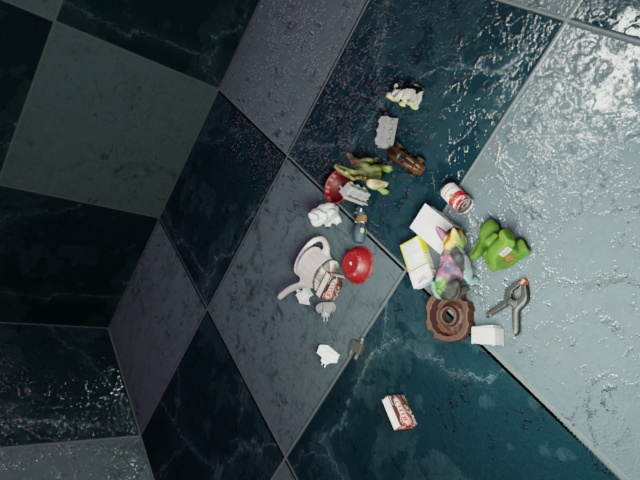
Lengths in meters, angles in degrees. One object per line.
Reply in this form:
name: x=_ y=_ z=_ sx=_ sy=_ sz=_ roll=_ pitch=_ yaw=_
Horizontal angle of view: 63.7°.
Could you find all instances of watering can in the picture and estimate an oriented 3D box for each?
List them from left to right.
watering can: x=-0.047 y=0.153 z=2.247 sx=0.227 sy=0.103 sz=0.346 roll=35 pitch=96 yaw=47

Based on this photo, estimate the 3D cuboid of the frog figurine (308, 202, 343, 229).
frog figurine: x=0.007 y=-0.113 z=2.236 sx=0.138 sy=0.158 sz=0.123 roll=9 pitch=85 yaw=49

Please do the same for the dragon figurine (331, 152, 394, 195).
dragon figurine: x=0.151 y=-0.289 z=2.077 sx=0.416 sy=0.242 sz=0.121 roll=39 pitch=114 yaw=44
